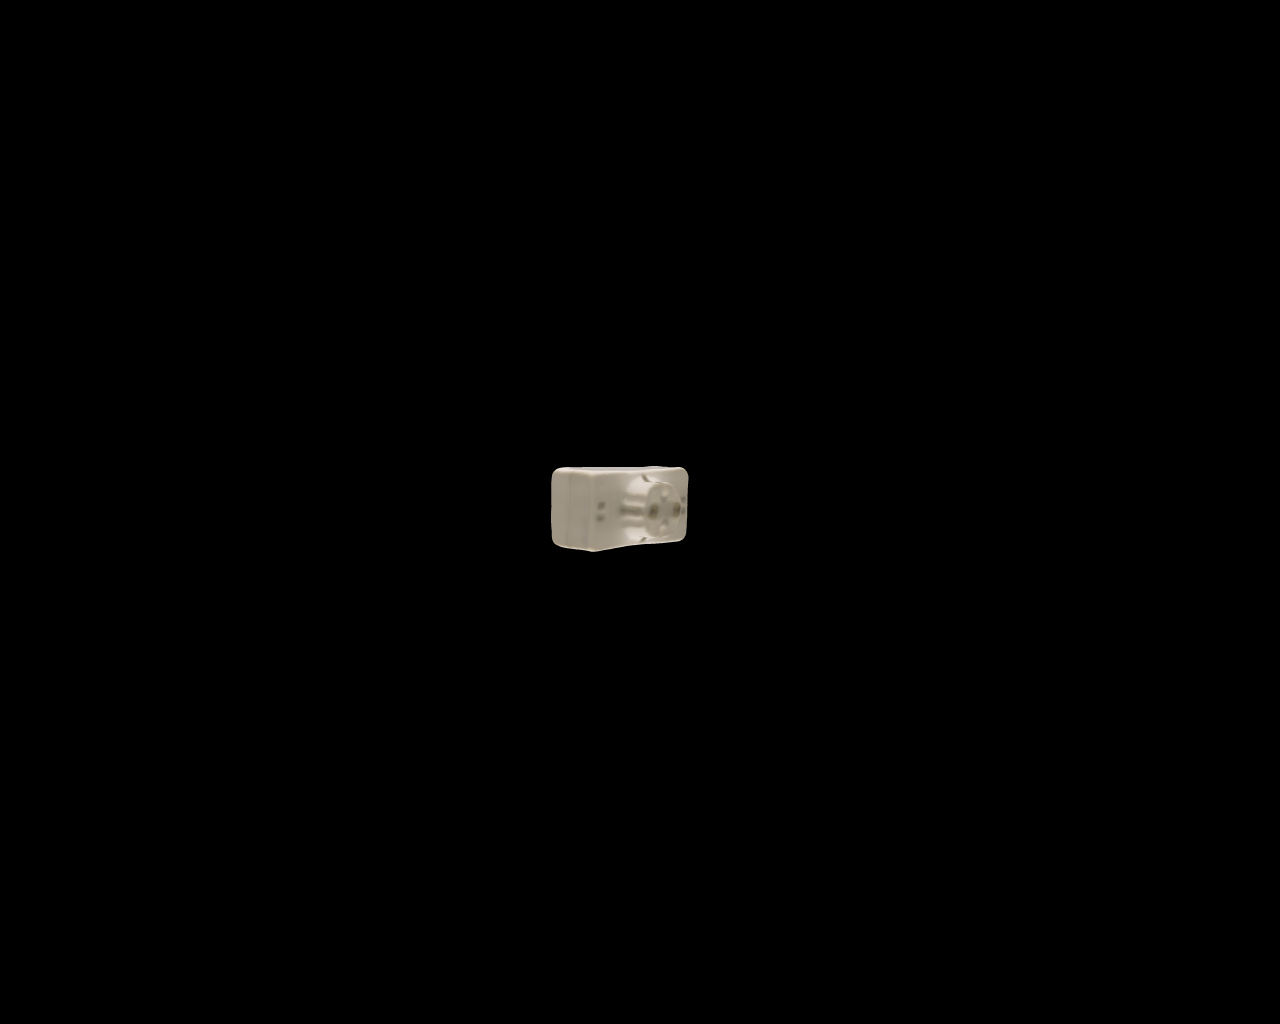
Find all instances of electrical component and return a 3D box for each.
[{"bbox_3d":[0.001,-0.003,0.650,0.083,0.047,0.076,-4,6,-43],"label":"electrical component"}]
